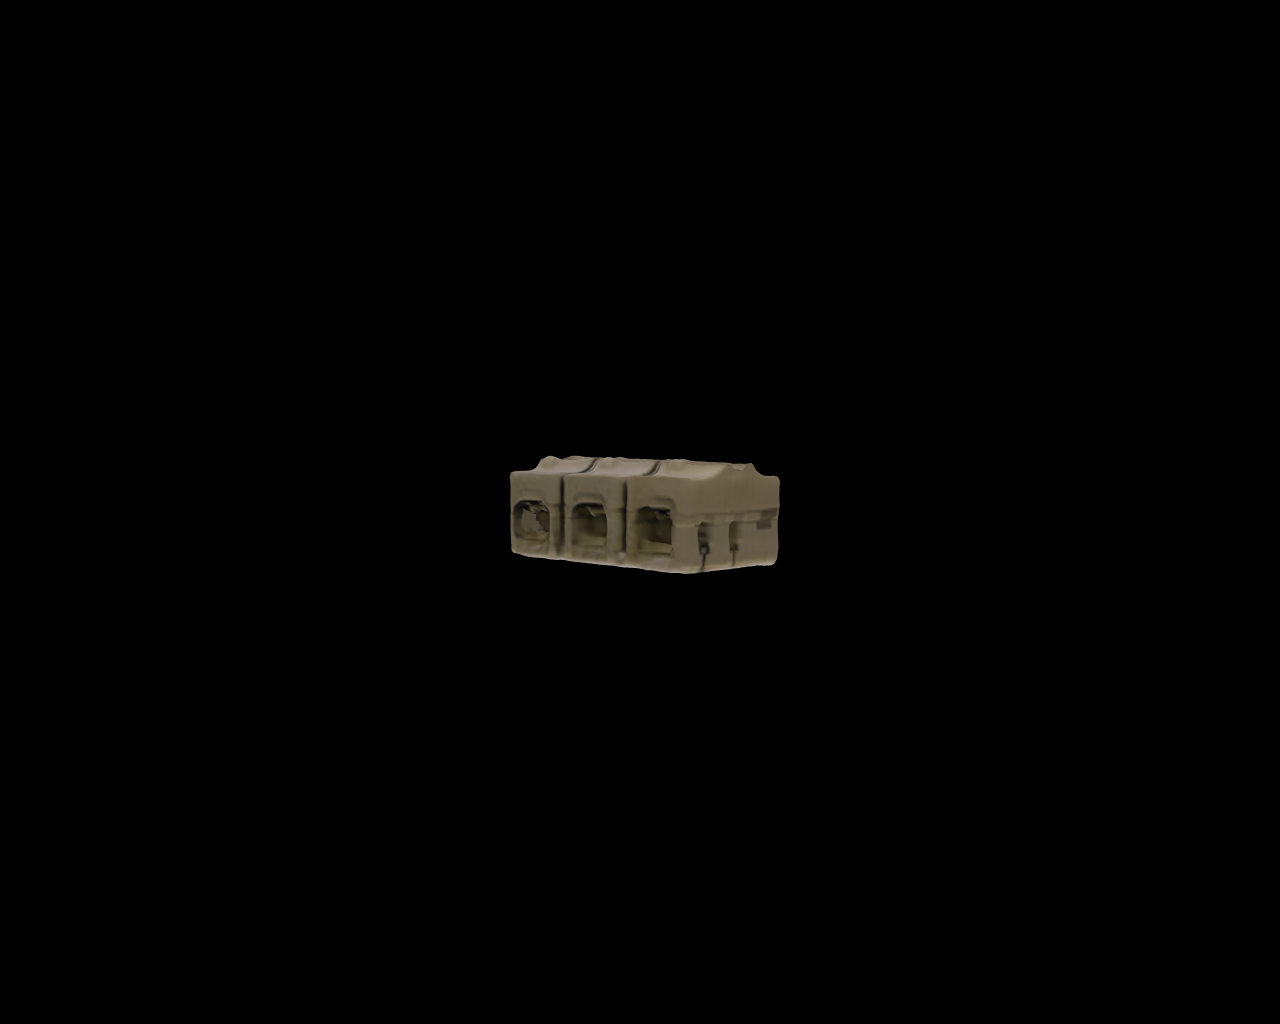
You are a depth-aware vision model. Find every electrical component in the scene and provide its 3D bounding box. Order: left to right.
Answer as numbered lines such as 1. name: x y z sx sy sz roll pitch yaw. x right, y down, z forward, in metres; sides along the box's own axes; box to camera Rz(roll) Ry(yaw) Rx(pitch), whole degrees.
1. electrical component: 0.001 -0.003 0.650 0.150 0.061 0.089 4 6 43
